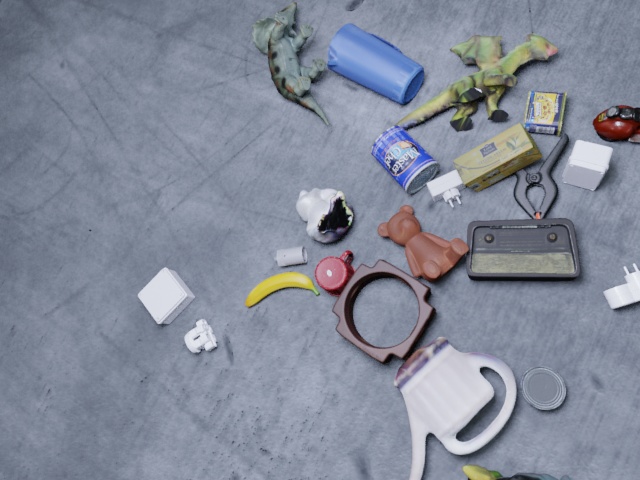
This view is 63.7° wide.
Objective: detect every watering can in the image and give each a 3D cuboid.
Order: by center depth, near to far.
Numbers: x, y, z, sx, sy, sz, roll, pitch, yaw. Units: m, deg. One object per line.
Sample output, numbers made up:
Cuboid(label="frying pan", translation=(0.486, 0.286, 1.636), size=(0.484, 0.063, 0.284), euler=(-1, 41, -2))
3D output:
Cuboid(label="watering can", translation=(0.242, 0.357, 1.085), size=(0.347, 0.103, 0.227), euler=(-43, 67, 1))

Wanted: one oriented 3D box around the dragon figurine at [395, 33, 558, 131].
Cuboid(label="dragon figurine", translation=(0.375, -0.410, 1.289), size=(0.408, 0.120, 0.248), euler=(-8, 55, 27))

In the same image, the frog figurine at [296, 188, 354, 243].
Cuboid(label="frog figurine", translation=(0.004, -0.066, 1.303), size=(0.160, 0.122, 0.138), euler=(13, 87, 57))
